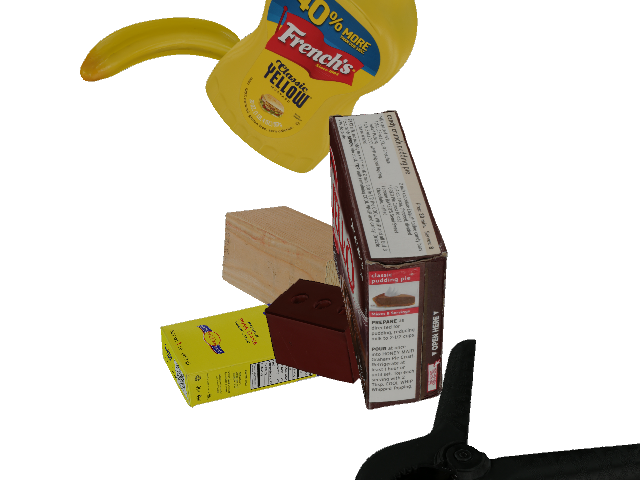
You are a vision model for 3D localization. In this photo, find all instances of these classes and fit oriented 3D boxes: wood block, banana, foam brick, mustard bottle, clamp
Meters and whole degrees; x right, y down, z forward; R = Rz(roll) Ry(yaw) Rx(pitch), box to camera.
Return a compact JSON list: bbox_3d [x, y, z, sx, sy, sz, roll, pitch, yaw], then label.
[{"bbox_3d":[-0.021,0.031,1.239,0.090,0.090,0.206,-7,20,-36],"label":"wood block"},{"bbox_3d":[-0.154,-0.194,1.074,0.197,0.070,0.037,-9,-38,-32],"label":"banana"},{"bbox_3d":[0.005,0.070,0.836,0.078,0.051,0.052,10,33,33],"label":"foam brick"},{"bbox_3d":[0.006,-0.130,0.675,0.192,0.096,0.058,-46,2,45],"label":"mustard bottle"},{"bbox_3d":[0.083,0.137,0.656,0.209,0.036,0.165,-23,37,-28],"label":"clamp"}]

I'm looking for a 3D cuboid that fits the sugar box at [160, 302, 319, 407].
[{"bbox_3d":[-0.061,0.105,1.058,0.176,0.048,0.093,-14,32,-19],"label":"sugar box"}]

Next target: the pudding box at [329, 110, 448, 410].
[{"bbox_3d":[0.029,0.006,0.497,0.039,0.090,0.113,-8,40,-5],"label":"pudding box"}]
